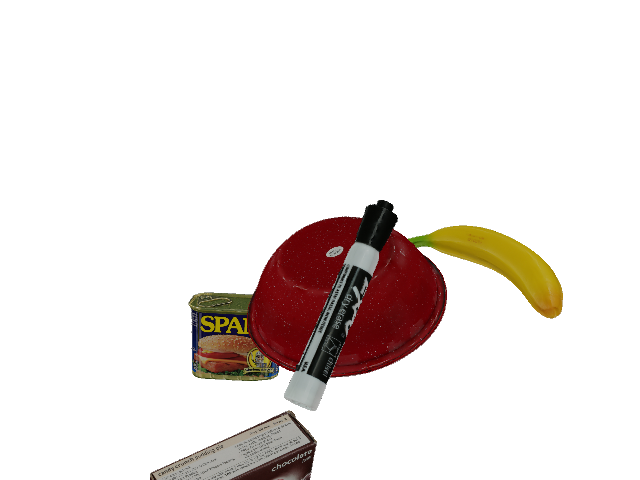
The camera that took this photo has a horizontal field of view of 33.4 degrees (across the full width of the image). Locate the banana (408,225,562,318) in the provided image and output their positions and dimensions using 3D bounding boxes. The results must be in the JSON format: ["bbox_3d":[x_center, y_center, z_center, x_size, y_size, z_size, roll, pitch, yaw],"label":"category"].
[{"bbox_3d":[0.175,0.024,1.045,0.069,0.037,0.198,-37,37,-22],"label":"banana"}]

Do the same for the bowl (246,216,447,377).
[{"bbox_3d":[0.016,0.030,0.833,0.162,0.055,0.162,-8,38,6],"label":"bowl"}]

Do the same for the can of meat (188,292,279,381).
[{"bbox_3d":[-0.093,0.107,1.179,0.102,0.084,0.057,3,14,4],"label":"can of meat"}]

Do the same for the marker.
[{"bbox_3d":[0.013,0.033,0.576,0.020,0.121,0.020,22,-14,6],"label":"marker"}]

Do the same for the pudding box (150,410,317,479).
[{"bbox_3d":[-0.061,0.175,0.727,0.113,0.090,0.039,-22,50,-30],"label":"pudding box"}]
